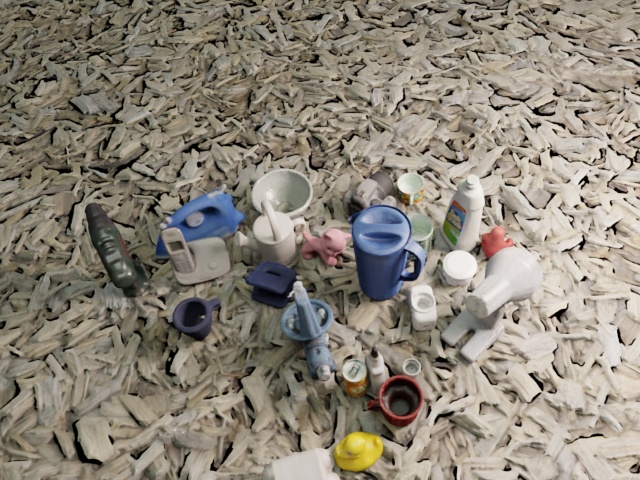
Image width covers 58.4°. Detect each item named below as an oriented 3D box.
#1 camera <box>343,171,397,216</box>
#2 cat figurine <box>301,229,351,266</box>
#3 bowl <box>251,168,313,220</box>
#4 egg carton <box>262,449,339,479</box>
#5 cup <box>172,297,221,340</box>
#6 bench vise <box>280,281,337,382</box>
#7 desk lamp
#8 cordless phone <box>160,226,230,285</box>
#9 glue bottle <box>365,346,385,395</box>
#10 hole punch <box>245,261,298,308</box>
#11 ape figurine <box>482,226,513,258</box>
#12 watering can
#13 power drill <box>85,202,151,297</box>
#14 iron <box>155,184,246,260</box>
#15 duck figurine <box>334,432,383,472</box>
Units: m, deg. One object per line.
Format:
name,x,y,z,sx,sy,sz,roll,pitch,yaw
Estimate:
camera,0.149,-0.117,1.515,0.142,0.101,0.137,28,63,22
cat figurine,0.013,0.005,1.437,0.127,0.118,0.067,14,59,15
bowl,-0.099,-0.108,1.549,0.167,0.075,0.167,-2,57,4
egg carton,-0.038,0.485,1.155,0.150,0.069,0.107,-16,57,-5
cup,-0.282,0.188,1.359,0.118,0.095,0.091,-31,59,-14
bench vise,-0.011,0.193,1.255,0.122,0.220,0.207,-33,59,-15
desk lamp,0.376,0.139,1.256,0.203,0.214,0.117,-41,62,-20
cordless phone,-0.308,0.024,1.416,0.147,0.185,0.094,-16,56,-5
glue bottle,0.118,0.267,1.221,0.037,0.173,0.078,-12,56,-2
hole punch,-0.119,0.098,1.405,0.108,0.091,0.101,15,59,15
ape figurine,0.437,0.000,1.415,0.077,0.092,0.076,31,65,23
watering can,-0.122,-0.018,1.420,0.173,0.194,0.100,-39,61,-18
power drill,-0.496,0.042,1.409,0.076,0.209,0.229,-28,58,-12
iron,-0.332,-0.049,1.493,0.258,0.141,0.118,-31,59,-14
duck figurine,0.078,0.426,1.173,0.104,0.086,0.077,-16,57,-5
